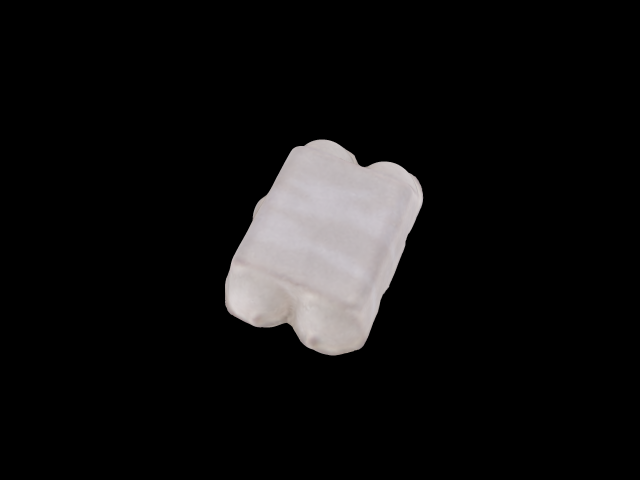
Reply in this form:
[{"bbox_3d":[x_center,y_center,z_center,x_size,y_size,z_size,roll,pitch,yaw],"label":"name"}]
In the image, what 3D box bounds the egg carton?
[{"bbox_3d":[0.004,0.001,0.400,0.107,0.069,0.150,20,66,10],"label":"egg carton"}]
